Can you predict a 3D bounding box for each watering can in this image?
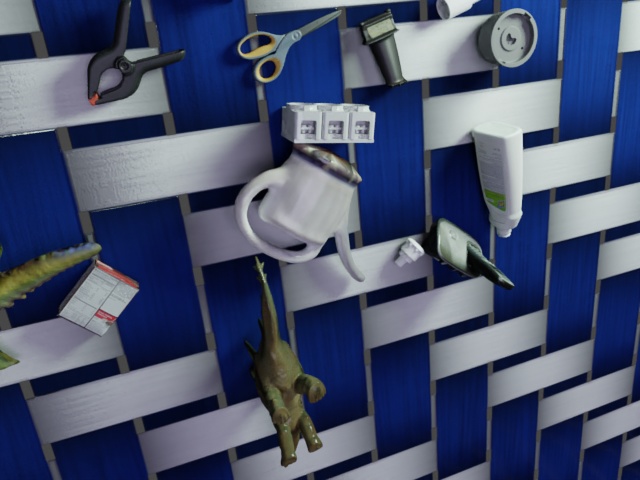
[{"bbox_3d":[0.003,-0.049,0.980,0.344,0.105,0.223,25,98,-37],"label":"watering can"}]

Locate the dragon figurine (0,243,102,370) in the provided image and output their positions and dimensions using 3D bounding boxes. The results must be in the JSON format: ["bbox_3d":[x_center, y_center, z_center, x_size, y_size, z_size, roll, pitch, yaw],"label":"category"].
[{"bbox_3d":[-0.562,0.125,0.840,0.411,0.125,0.237,-6,127,-17],"label":"dragon figurine"}]
